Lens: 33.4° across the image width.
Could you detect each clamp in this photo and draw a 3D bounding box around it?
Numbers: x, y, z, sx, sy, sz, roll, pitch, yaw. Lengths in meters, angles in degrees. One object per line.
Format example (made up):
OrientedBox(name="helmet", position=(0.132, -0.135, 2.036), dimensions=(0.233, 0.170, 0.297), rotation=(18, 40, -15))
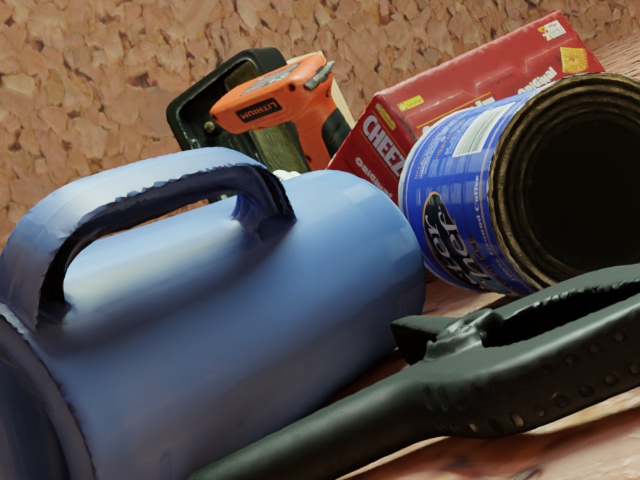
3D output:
OrientedBox(name="clamp", position=(0.062, 0.046, 0.414), dimensions=(0.210, 0.036, 0.164), rotation=(-25, 5, 37))

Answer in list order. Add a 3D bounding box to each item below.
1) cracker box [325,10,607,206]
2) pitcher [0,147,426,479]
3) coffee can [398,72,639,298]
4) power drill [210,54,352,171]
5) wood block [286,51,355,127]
OrientedBox(name="cracker box", position=(0.075, -0.042, 0.718), dimensions=(0.163, 0.072, 0.214), rotation=(-29, -13, -31))
OrientedBox(name="pitcher", position=(-0.055, 0.038, 0.496), dimensions=(0.149, 0.145, 0.242), rotation=(-24, 2, 45))
OrientedBox(name="coffee can", position=(0.106, -0.021, 0.519), dimensions=(0.102, 0.103, 0.140), rotation=(-26, 5, -10))
OrientedBox(name="power drill", position=(-0.012, -0.049, 0.893), dimensions=(0.185, 0.187, 0.057), rotation=(-18, 23, 35))
OrientedBox(name="wood block", position=(-0.006, -0.094, 1.185), dimensions=(0.091, 0.206, 0.090), rotation=(-23, 6, 26))
